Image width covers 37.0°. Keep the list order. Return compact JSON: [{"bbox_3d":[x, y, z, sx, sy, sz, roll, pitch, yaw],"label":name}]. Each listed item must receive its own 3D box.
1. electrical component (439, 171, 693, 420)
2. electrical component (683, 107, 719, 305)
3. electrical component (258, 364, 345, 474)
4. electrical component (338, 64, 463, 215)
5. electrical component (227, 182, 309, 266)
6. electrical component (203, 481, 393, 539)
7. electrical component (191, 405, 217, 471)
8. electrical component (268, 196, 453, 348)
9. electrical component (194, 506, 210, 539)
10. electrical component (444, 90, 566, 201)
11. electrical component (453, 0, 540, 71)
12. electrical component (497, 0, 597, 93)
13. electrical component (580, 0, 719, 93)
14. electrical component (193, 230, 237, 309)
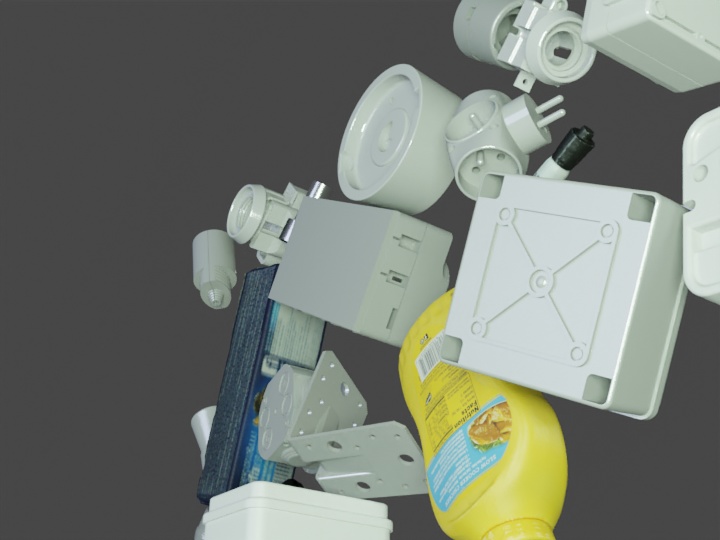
[{"bbox_3d":[0.107,0.011,0.555,0.109,0.056,0.108,13,89,43],"label":"electrical component"},{"bbox_3d":[0.192,-0.027,0.506,0.054,0.059,0.095,-25,52,52],"label":"electrical component"},{"bbox_3d":[-0.042,0.113,0.820,0.080,0.051,0.080,-47,34,48],"label":"electrical component"},{"bbox_3d":[0.038,-0.093,0.812,0.108,0.060,0.108,-38,42,44],"label":"electrical component"},{"bbox_3d":[-0.087,-0.046,0.999,0.078,0.057,0.058,-62,30,15],"label":"electrical component"},{"bbox_3d":[-0.042,0.183,0.720,0.078,0.113,0.057,-31,50,49],"label":"electrical component"},{"bbox_3d":[-0.124,0.159,0.952,0.044,0.044,0.065,-49,40,33],"label":"electrical component"},{"bbox_3d":[0.000,0.000,0.816,0.150,0.062,0.089,15,86,61],"label":"electrical component"},{"bbox_3d":[-0.115,0.209,0.911,0.035,0.035,0.061,27,93,61],"label":"electrical component"},{"bbox_3d":[0.100,-0.092,0.715,0.079,0.044,0.077,-27,30,24],"label":"electrical component"},{"bbox_3d":[0.101,-0.170,0.760,0.055,0.055,0.047,-64,33,11],"label":"electrical component"},{"bbox_3d":[0.126,-0.149,0.713,0.066,0.048,0.055,-64,22,10],"label":"electrical component"},{"bbox_3d":[0.164,-0.145,0.590,0.061,0.096,0.061,-9,65,58],"label":"electrical component"},{"bbox_3d":[-0.147,0.003,1.085,0.043,0.043,0.081,-48,36,35],"label":"electrical component"}]
